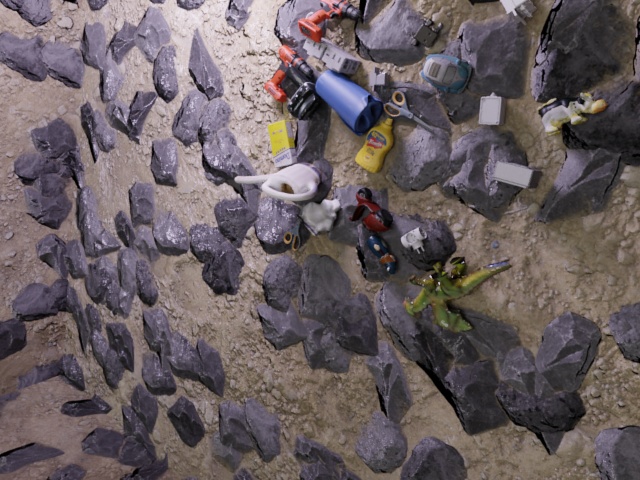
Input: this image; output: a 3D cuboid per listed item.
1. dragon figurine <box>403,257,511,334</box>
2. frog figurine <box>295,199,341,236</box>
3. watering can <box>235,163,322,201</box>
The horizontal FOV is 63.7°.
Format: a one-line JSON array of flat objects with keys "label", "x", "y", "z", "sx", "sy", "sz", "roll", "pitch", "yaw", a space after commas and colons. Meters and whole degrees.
[{"label": "dragon figurine", "x": 0.439, "y": 0.191, "z": 1.685, "sx": 0.408, "sy": 0.124, "sz": 0.240, "roll": -6, "pitch": 111, "yaw": 39}, {"label": "frog figurine", "x": 0.006, "y": -0.099, "z": 1.961, "sx": 0.160, "sy": 0.120, "sz": 0.139, "roll": -41, "pitch": 59, "yaw": -4}, {"label": "watering can", "x": -0.140, "y": -0.227, "z": 1.961, "sx": 0.350, "sy": 0.228, "sz": 0.102, "roll": 20, "pitch": 127, "yaw": 33}]
